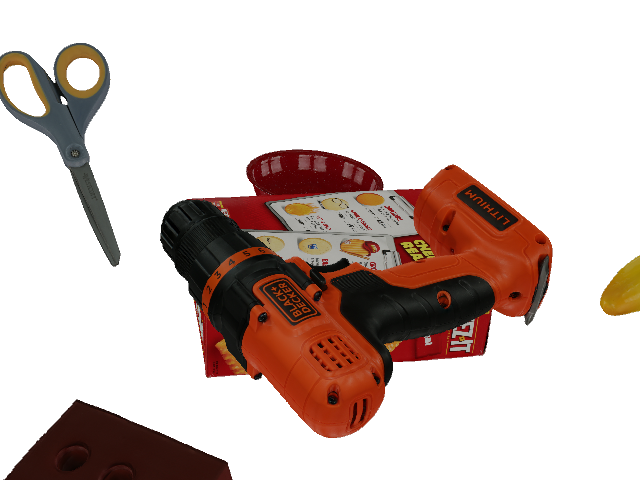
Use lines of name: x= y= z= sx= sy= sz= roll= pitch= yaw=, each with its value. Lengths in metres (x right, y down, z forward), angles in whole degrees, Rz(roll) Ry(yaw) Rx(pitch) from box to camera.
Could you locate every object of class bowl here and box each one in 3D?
bowl: x=-0.010 y=-0.052 z=1.251 sx=0.162 sy=0.055 sz=0.162 roll=6 pitch=27 yaw=-3

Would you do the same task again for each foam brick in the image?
foam brick: x=-0.078 y=0.110 z=0.429 sx=0.078 sy=0.051 sz=0.052 roll=17 pitch=43 yaw=22

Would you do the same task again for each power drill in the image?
power drill: x=0.022 y=0.016 z=0.610 sx=0.187 sy=0.057 sz=0.185 roll=-21 pitch=47 yaw=-28

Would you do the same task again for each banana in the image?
banana: x=0.287 y=0.019 z=0.740 sx=0.198 sy=0.037 sz=0.069 roll=-3 pitch=34 yaw=0

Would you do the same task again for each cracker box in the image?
cracker box: x=0.007 y=0.029 z=0.835 sx=0.213 sy=0.072 sz=0.164 roll=-3 pitch=30 yaw=-12

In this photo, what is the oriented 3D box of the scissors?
scissors: x=-0.174 y=-0.078 z=0.815 sx=0.096 sy=0.202 sz=0.016 roll=-34 pitch=-18 yaw=-21
